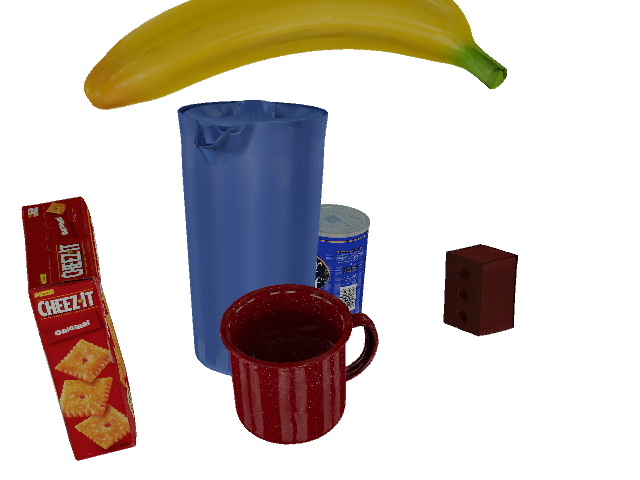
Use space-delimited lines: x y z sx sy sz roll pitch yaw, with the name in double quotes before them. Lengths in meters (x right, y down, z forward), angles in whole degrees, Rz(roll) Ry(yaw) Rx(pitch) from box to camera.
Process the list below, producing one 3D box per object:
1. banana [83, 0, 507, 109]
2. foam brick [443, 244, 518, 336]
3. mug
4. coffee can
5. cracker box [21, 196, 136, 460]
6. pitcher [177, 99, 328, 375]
"banana" -0.013 -0.098 0.507 0.197 0.037 0.069 -6 45 -8
"foam brick" 0.159 0.049 1.061 0.051 0.078 0.053 -12 20 -36
"mug" -0.012 0.087 0.770 0.117 0.081 0.093 -17 37 -21
"coffee can" 0.012 0.033 1.476 0.103 0.140 0.103 3 24 -2
"cracker box" -0.245 0.087 1.085 0.072 0.214 0.164 -12 33 -11
"pitcher" -0.057 -0.007 0.982 0.149 0.243 0.145 -4 16 -20
